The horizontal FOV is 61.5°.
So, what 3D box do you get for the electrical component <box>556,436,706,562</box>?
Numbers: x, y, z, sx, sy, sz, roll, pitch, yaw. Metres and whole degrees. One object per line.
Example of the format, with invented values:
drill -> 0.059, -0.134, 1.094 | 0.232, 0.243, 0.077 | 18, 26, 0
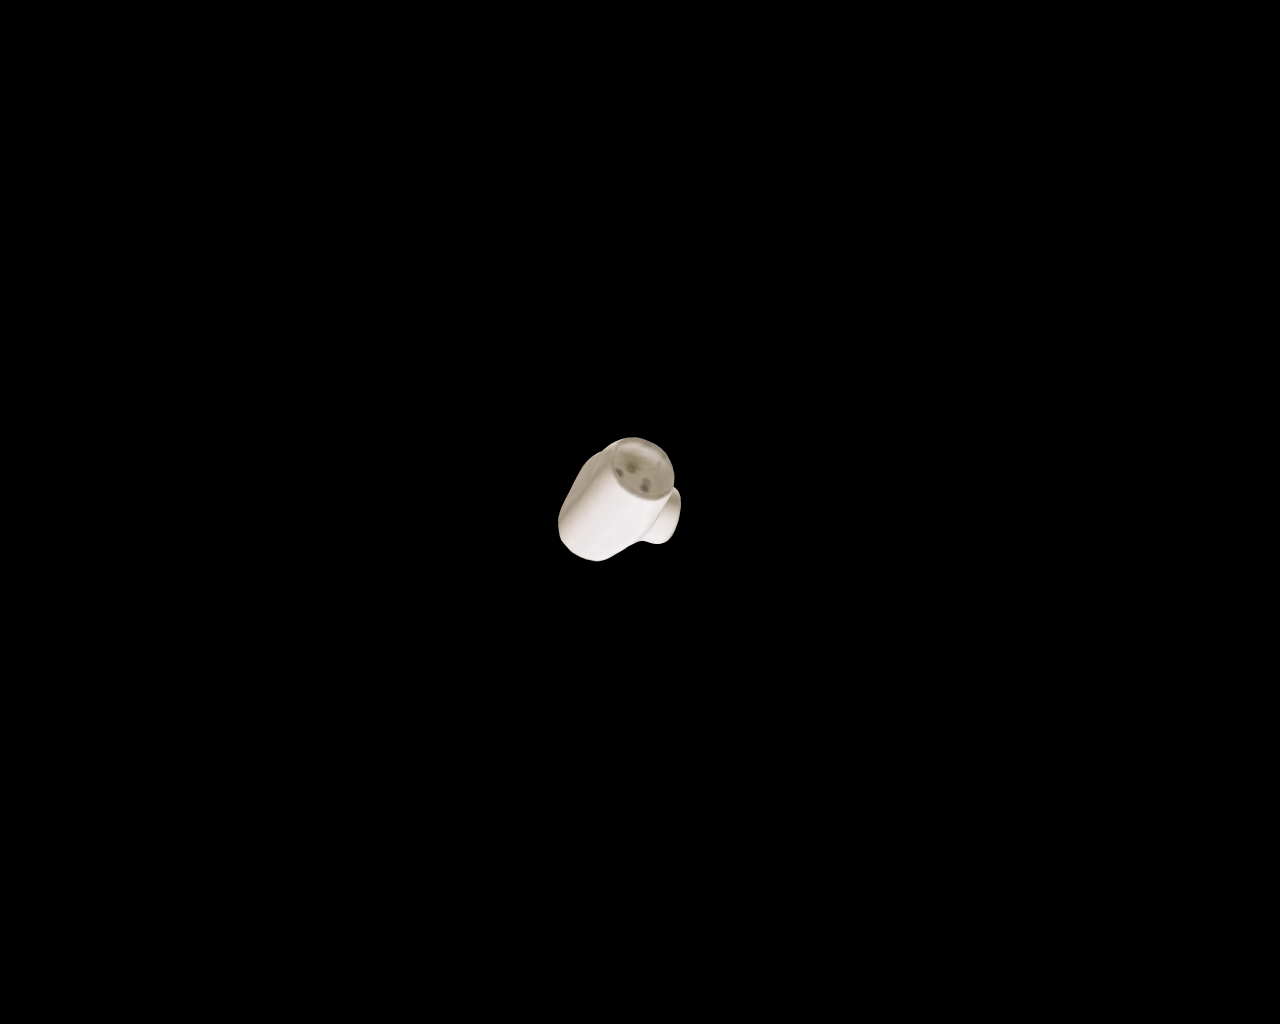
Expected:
electrical component -> 0.001, -0.003, 0.650 | 0.079, 0.044, 0.077 | 16, -37, -22
